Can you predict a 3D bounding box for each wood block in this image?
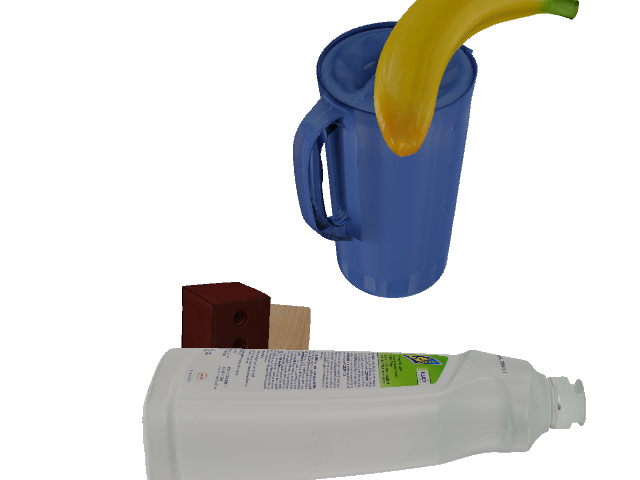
[{"bbox_3d":[-0.070,0.162,1.435,0.091,0.090,0.206,5,17,4],"label":"wood block"}]

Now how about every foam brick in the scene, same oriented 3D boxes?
[{"bbox_3d":[-0.074,0.076,0.826,0.052,0.078,0.051,-6,14,-34],"label":"foam brick"}]

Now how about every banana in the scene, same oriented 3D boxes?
[{"bbox_3d":[0.078,-0.117,0.615,0.070,0.037,0.197,31,51,23],"label":"banana"}]

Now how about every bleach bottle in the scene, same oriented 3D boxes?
[{"bbox_3d":[0.029,0.101,0.628,0.251,0.068,0.102,-1,18,2],"label":"bleach bottle"}]

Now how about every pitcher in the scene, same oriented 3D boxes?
[{"bbox_3d":[0.058,-0.059,0.958,0.149,0.243,0.145,2,45,4],"label":"pitcher"}]
